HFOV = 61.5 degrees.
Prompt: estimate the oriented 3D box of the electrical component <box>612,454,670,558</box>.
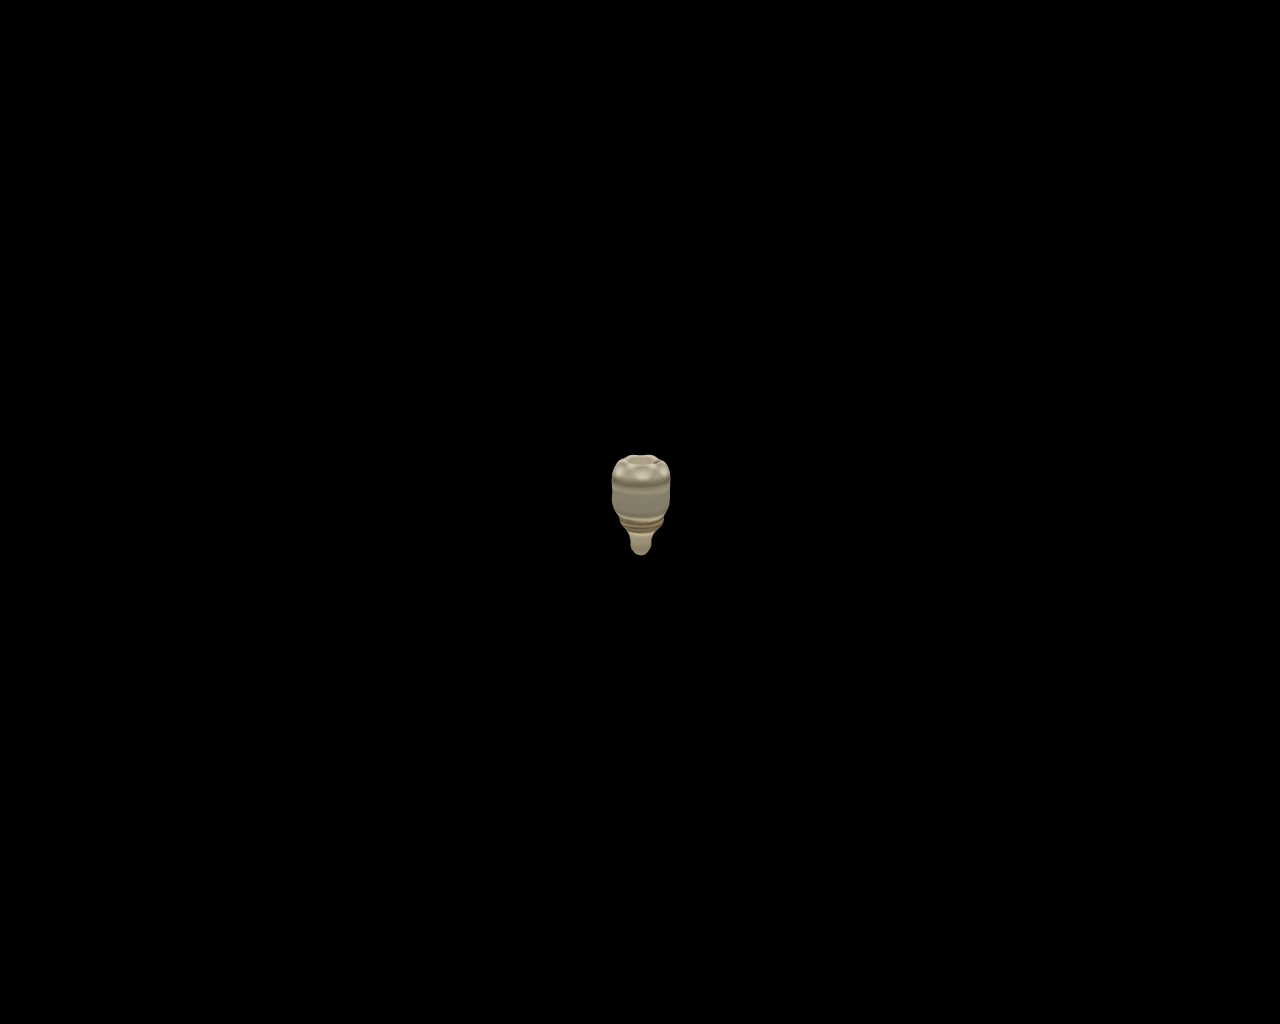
[{"bbox_3d":[0.001,-0.003,0.650,0.035,0.061,0.035,0,18,0],"label":"electrical component"}]
